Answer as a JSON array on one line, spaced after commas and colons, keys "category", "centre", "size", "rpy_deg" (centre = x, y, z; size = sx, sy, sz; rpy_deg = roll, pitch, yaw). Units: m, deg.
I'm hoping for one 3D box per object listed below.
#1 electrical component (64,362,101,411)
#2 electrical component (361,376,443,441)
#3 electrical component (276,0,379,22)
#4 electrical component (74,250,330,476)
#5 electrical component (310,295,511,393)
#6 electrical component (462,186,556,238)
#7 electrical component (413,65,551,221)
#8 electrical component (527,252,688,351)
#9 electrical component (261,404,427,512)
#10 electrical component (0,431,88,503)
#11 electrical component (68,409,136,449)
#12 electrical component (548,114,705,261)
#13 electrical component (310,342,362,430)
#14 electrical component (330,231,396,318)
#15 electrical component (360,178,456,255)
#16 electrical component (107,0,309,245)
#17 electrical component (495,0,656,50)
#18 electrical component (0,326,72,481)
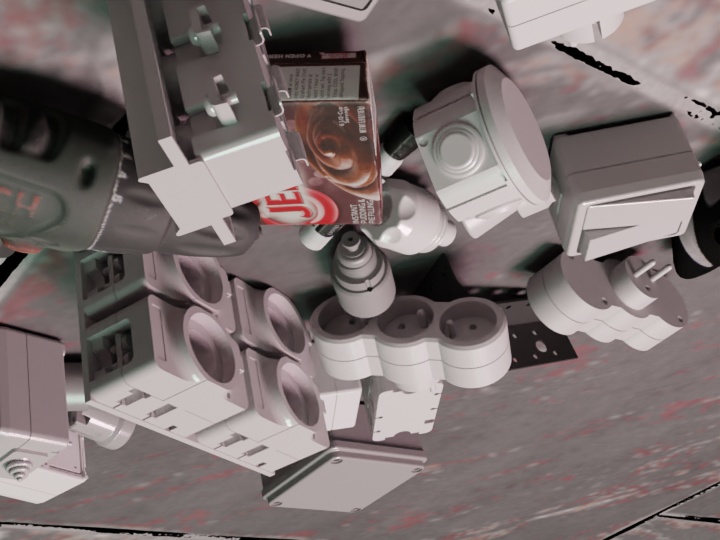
[{"category": "electrical component", "centre": [-0.191, 0.083, 0.769], "size": [0.065, 0.044, 0.044], "rpy_deg": [1, 146, -14]}, {"category": "electrical component", "centre": [0.031, 0.087, 0.844], "size": [0.050, 0.055, 0.089], "rpy_deg": [-8, 148, -9]}, {"category": "electrical component", "centre": [-0.013, -0.148, 0.449], "size": [0.062, 0.061, 0.096], "rpy_deg": [7, 143, -31]}, {"category": "electrical component", "centre": [-0.094, 0.053, 0.695], "size": [0.060, 0.105, 0.186], "rpy_deg": [-26, 147, 20]}, {"category": "electrical component", "centre": [0.038, 0.061, 0.758], "size": [0.138, 0.052, 0.073], "rpy_deg": [2, 132, 18]}, {"category": "electrical component", "centre": [0.086, -0.050, 0.658], "size": [0.055, 0.045, 0.045], "rpy_deg": [-23, 147, 15]}, {"category": "electrical component", "centre": [0.069, -0.067, 0.592], "size": [0.051, 0.080, 0.080], "rpy_deg": [-22, 148, 24]}, {"category": "electrical component", "centre": [0.196, 0.014, 0.794], "size": [0.138, 0.052, 0.074], "rpy_deg": [13, 140, -35]}, {"category": "electrical component", "centre": [-0.017, 0.165, 0.949], "size": [0.109, 0.056, 0.109], "rpy_deg": [14, 139, -37]}, {"category": "electrical component", "centre": [-0.258, 0.129, 0.794], "size": [0.061, 0.061, 0.096], "rpy_deg": [-28, 146, 22]}, {"category": "electrical component", "centre": [-0.198, 0.110, 0.809], "size": [0.040, 0.040, 0.046], "rpy_deg": [-32, 138, 27]}, {"category": "electrical component", "centre": [0.171, -0.050, 0.673], "size": [0.096, 0.061, 0.061], "rpy_deg": [-11, 148, -4]}, {"category": "electrical component", "centre": [-0.043, 0.092, 0.832], "size": [0.077, 0.047, 0.065], "rpy_deg": [-7, 148, -10]}, {"category": "electrical component", "centre": [0.000, 0.000, 0.708], "size": [0.040, 0.040, 0.078], "rpy_deg": [-15, 149, 2]}, {"category": "electrical component", "centre": [0.034, -0.030, 0.671], "size": [0.062, 0.043, 0.043], "rpy_deg": [17, 137, -42]}, {"category": "electrical component", "centre": [-0.068, -0.084, 0.471], "size": [0.063, 0.121, 0.078], "rpy_deg": [-19, 148, 3]}, {"category": "electrical component", "centre": [0.109, -0.137, 0.525], "size": [0.083, 0.047, 0.075], "rpy_deg": [-19, 148, 9]}, {"category": "electrical component", "centre": [-0.236, 0.094, 0.714], "size": [0.062, 0.096, 0.061], "rpy_deg": [-35, 143, 30]}]
